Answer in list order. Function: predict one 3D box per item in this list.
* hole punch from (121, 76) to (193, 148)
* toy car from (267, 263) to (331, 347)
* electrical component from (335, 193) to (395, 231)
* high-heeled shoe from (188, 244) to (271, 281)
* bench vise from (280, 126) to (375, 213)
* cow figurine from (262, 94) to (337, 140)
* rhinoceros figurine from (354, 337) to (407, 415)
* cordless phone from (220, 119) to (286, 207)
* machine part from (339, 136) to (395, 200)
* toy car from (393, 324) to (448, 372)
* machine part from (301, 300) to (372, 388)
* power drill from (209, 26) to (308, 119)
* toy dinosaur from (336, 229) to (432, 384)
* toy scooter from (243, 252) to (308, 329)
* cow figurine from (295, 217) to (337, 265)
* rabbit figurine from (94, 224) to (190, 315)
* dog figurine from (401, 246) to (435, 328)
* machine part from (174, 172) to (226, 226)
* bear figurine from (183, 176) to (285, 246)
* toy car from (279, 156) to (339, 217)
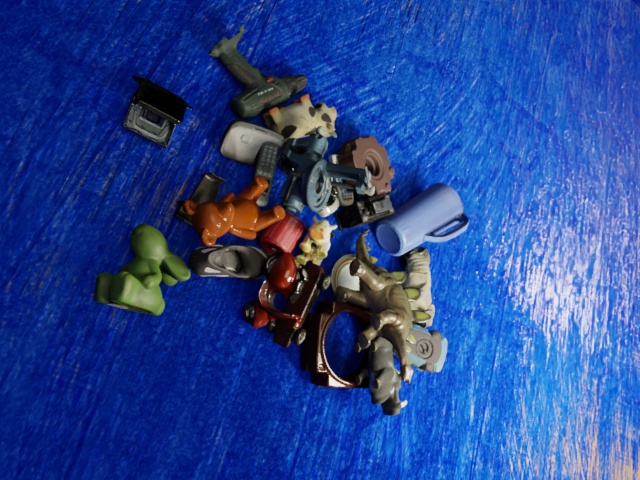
[{"bbox_3d":[-0.359,-0.276,1.169,0.142,0.092,0.116,24,36,-23],"label":"hole punch"},{"bbox_3d":[-0.046,0.148,1.231,0.202,0.089,0.053,-66,158,-13],"label":"toy car"},{"bbox_3d":[0.120,-0.073,1.378,0.115,0.134,0.058,-20,88,-32],"label":"electrical component"},{"bbox_3d":[-0.167,0.042,1.159,0.249,0.145,0.086,-4,81,-31],"label":"high-heeled shoe"},{"bbox_3d":[0.019,-0.153,1.227,0.223,0.241,0.128,-64,151,-25],"label":"bench vise"},{"bbox_3d":[-0.037,-0.297,1.364,0.195,0.086,0.127,-28,103,-28],"label":"cow figurine"},{"bbox_3d":[0.141,0.305,1.229,0.112,0.073,0.190,-3,81,-44],"label":"rhinoceros figurine"},{"bbox_3d":[-0.168,-0.177,1.262,0.146,0.089,0.184,14,83,-29],"label":"cordless phone"},{"bbox_3d":[0.127,-0.195,1.438,0.179,0.056,0.179,16,67,-42],"label":"machine part"},{"bbox_3d":[0.236,0.275,1.377,0.162,0.103,0.109,22,68,-11],"label":"toy car"},{"bbox_3d":[0.061,0.248,1.276,0.201,0.087,0.201,11,76,-29],"label":"machine part"},{"bbox_3d":[-0.160,-0.418,1.332,0.232,0.086,0.207,-45,110,-29],"label":"power drill"},{"bbox_3d":[0.140,0.124,1.257,0.198,0.105,0.472,16,39,-33],"label":"toy dinosaur"},{"bbox_3d":[-0.081,0.122,1.180,0.184,0.135,0.075,-63,150,-4],"label":"toy scooter"},{"bbox_3d":[-0.001,-0.004,1.267,0.068,0.167,0.098,27,57,3],"label":"cow figurine"},{"bbox_3d":[-0.339,0.055,1.062,0.159,0.121,0.170,22,70,-33],"label":"rabbit figurine"},{"bbox_3d":[0.267,0.130,1.449,0.190,0.121,0.172,-57,144,-47],"label":"dog figurine"},{"bbox_3d":[-0.265,-0.091,1.199,0.084,0.039,0.139,33,64,-15],"label":"machine part"},{"bbox_3d":[-0.187,-0.062,1.156,0.120,0.132,0.196,60,23,12],"label":"bear figurine"},{"bbox_3d":[-0.027,-0.150,1.353,0.073,0.056,0.201,-43,99,-27],"label":"toy car"}]
